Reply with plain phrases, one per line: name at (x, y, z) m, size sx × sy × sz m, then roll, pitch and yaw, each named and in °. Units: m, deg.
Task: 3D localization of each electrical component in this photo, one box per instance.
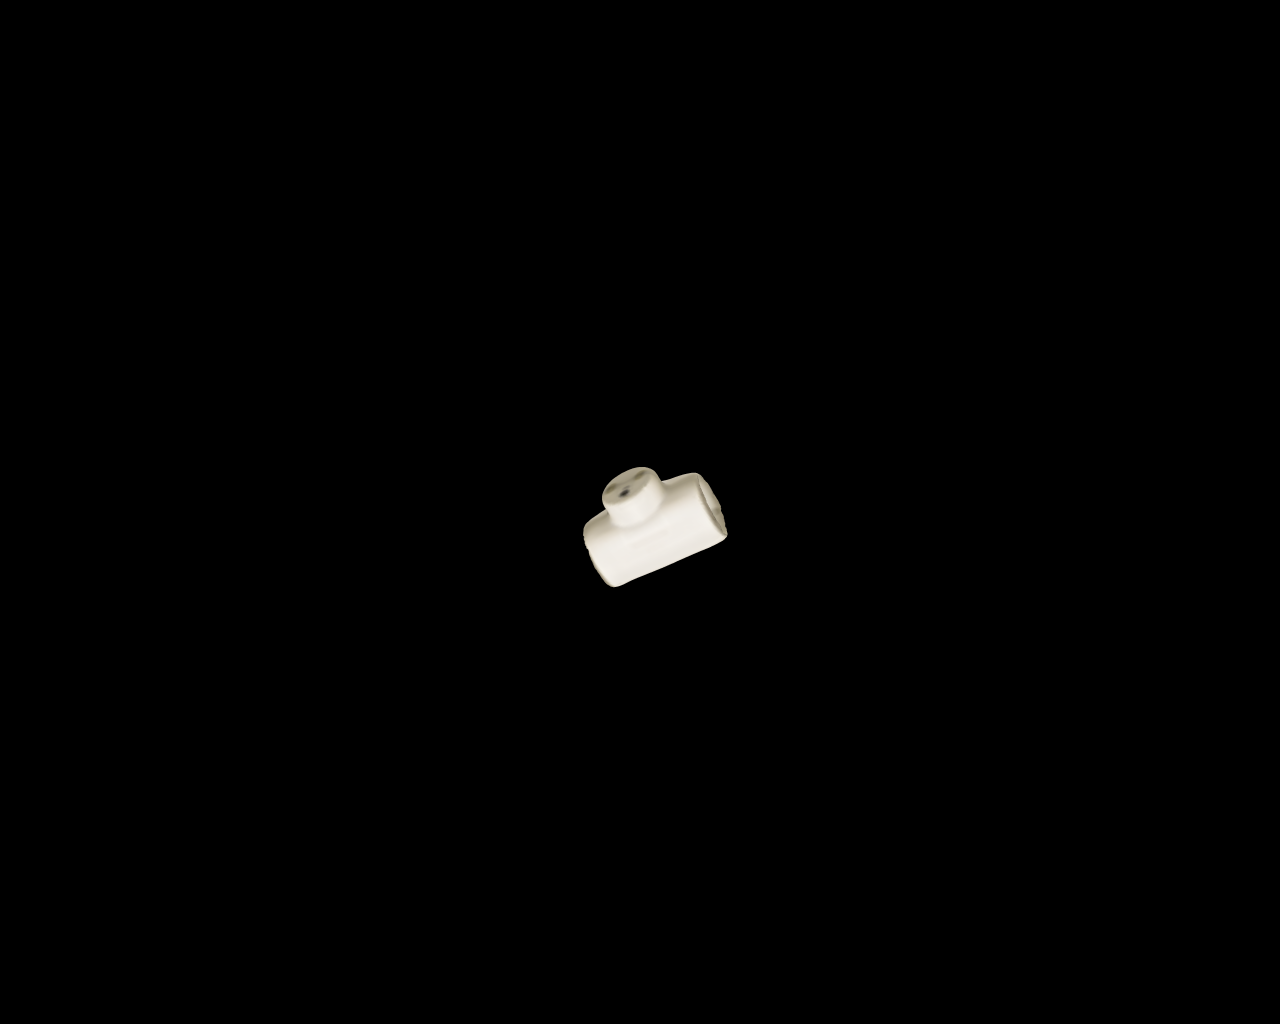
electrical component at (0.001, -0.003, 0.650) m, size 0.077 × 0.079 × 0.043 m, roll -25°, pitch 27°, yaw 14°
